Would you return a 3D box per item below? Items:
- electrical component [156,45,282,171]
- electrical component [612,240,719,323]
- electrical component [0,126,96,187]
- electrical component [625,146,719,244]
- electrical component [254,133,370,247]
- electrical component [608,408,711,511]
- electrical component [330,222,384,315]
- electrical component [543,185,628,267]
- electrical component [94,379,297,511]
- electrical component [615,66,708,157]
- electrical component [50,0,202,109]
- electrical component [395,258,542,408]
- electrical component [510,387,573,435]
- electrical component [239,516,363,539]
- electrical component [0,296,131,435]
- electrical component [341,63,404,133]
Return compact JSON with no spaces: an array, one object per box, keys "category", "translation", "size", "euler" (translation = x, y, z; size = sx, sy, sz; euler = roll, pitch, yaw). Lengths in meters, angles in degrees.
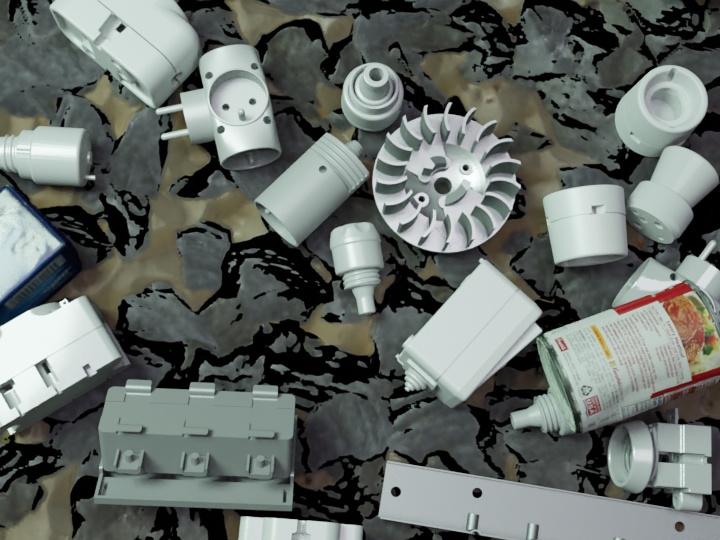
[{"category":"electrical component","translation":[-0.101,-0.109,0.749],"size":[0.079,0.044,0.077],"euler":[-13,79,-5]},{"category":"electrical component","translation":[0.228,0.017,0.737],"size":[0.077,0.044,0.079],"euler":[37,87,5]},{"category":"electrical component","translation":[-0.220,-0.079,0.738],"size":[0.078,0.040,0.040],"euler":[3,78,-2]},{"category":"electrical component","translation":[0.218,-0.052,0.754],"size":[0.045,0.045,0.055],"euler":[37,79,5]},{"category":"electrical component","translation":[-0.029,-0.059,0.743],"size":[0.043,0.043,0.081],"euler":[44,79,6]},{"category":"electrical component","translation":[0.199,0.125,0.715],"size":[0.055,0.048,0.066],"euler":[6,77,-10]},{"category":"electrical component","translation":[0.000,0.000,0.736],"size":[0.035,0.035,0.061],"euler":[-9,81,-5]},{"category":"electrical component","translation":[0.157,-0.029,0.742],"size":[0.055,0.055,0.047],"euler":[-5,82,-4]},{"category":"electrical component","translation":[-0.102,0.110,0.685],"size":[0.121,0.063,0.078],"euler":[3,37,-3]},{"category":"electrical component","translation":[0.215,-0.114,0.766],"size":[0.055,0.047,0.055],"euler":[1,78,-3]},{"category":"electrical component","translation":[-0.160,-0.168,0.754],"size":[0.095,0.053,0.059],"euler":[40,79,5]},{"category":"electrical component","translation":[0.070,0.051,0.715],"size":[0.061,0.061,0.096],"euler":[42,79,6]},{"category":"electrical component","translation":[0.132,0.095,0.723],"size":[0.061,0.035,0.035],"euler":[-12,79,-3]},{"category":"electrical component","translation":[-0.039,0.188,0.682],"size":[0.078,0.058,0.057],"euler":[5,75,-2]},{"category":"electrical component","translation":[-0.206,0.059,0.704],"size":[0.089,0.050,0.055],"euler":[-31,81,-9]},{"category":"electrical component","translation":[0.009,-0.124,0.749],"size":[0.043,0.062,0.043],"euler":[1,78,-3]}]
